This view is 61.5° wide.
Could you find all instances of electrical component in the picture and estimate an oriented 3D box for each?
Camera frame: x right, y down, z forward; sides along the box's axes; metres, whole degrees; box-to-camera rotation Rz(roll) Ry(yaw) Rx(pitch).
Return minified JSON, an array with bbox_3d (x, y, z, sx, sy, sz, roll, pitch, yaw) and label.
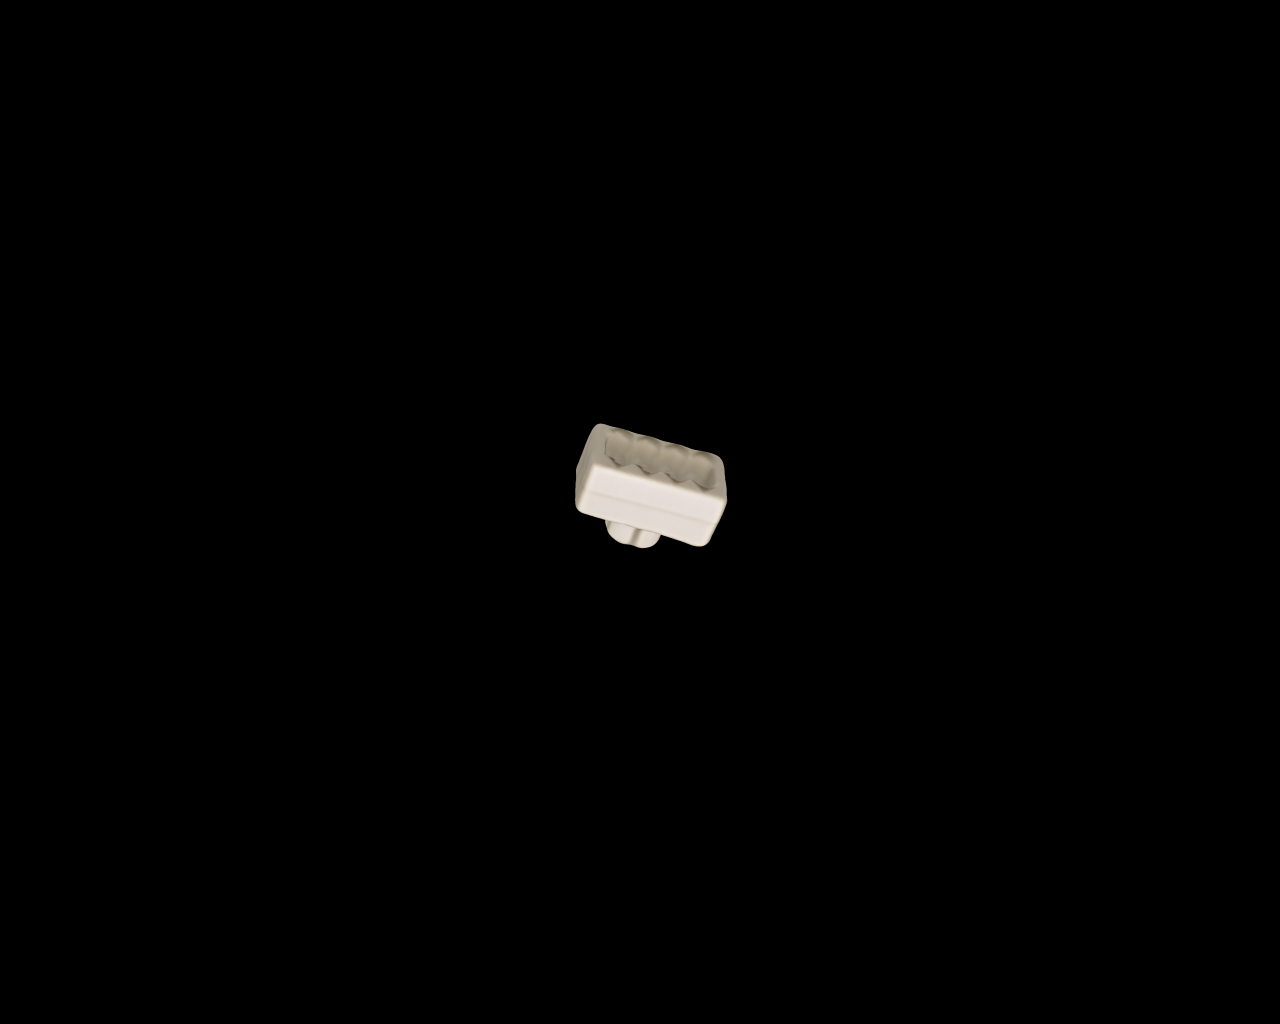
[{"bbox_3d":[0.001,-0.003,0.650,0.083,0.075,0.047,15,36,-11],"label":"electrical component"}]
